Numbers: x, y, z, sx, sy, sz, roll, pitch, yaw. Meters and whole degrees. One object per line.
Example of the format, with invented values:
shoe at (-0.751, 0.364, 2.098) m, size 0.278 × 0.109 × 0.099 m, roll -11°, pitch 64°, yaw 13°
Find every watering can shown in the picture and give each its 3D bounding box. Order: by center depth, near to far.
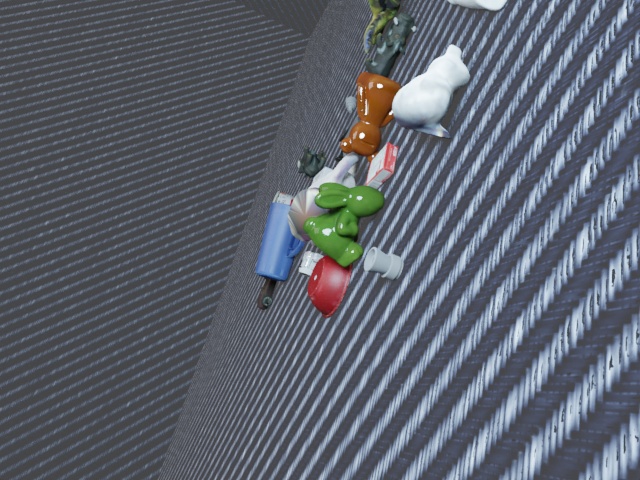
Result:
watering can at (0.004, -0.065, 1.297) m, size 0.228 × 0.104 × 0.340 m, roll -40°, pitch -18°, yaw -49°

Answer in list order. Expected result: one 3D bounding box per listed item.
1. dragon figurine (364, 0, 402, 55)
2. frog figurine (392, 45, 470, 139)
dragon figurine at (0.194, -0.694, 1.585) m, size 0.240 × 0.122 × 0.414 m, roll 69°, pitch -140°, yaw -75°
frog figurine at (0.198, -0.269, 0.913) m, size 0.139 × 0.123 × 0.158 m, roll -47°, pitch -30°, yaw -75°
